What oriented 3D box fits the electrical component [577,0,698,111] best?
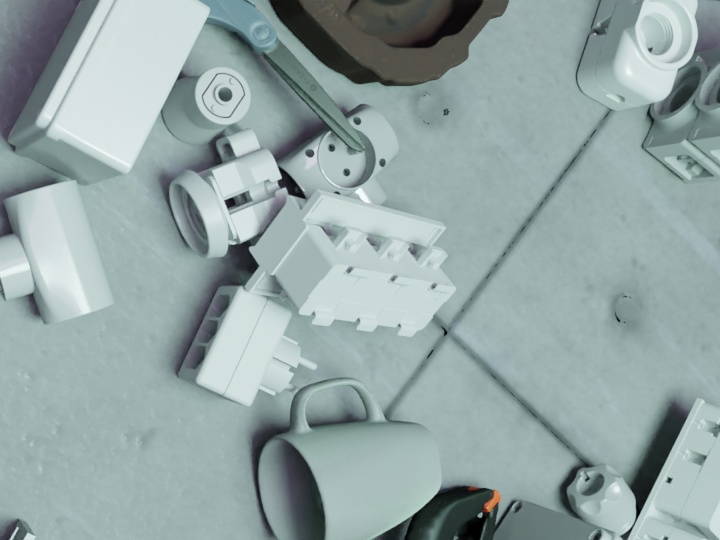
[{"bbox_3d":[0.210,-0.172,0.803,0.054,0.059,0.095,23,80,-22],"label":"electrical component"}]

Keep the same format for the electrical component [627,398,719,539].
[{"bbox_3d":[0.258,0.207,0.801,0.105,0.060,0.186,42,72,-39],"label":"electrical component"}]

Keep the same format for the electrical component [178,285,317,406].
[{"bbox_3d":[-0.064,0.055,0.683,0.077,0.047,0.065,28,78,-21],"label":"electrical component"}]

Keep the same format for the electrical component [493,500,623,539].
[{"bbox_3d":[0.126,0.223,0.733,0.056,0.109,0.108,43,73,-20],"label":"electrical component"}]

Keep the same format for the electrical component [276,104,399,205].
[{"bbox_3d":[-0.007,-0.057,0.712,0.077,0.044,0.079,-37,104,-20],"label":"electrical component"}]

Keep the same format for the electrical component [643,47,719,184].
[{"bbox_3d":[0.288,-0.122,0.788,0.062,0.150,0.089,33,76,-21],"label":"electrical component"}]

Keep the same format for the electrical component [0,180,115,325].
[{"bbox_3d":[-0.193,-0.005,0.628,0.079,0.043,0.077,-19,97,-23],"label":"electrical component"}]

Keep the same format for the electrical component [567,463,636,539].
[{"bbox_3d":[0.184,0.176,0.795,0.043,0.043,0.062,-48,120,-18],"label":"electrical component"}]

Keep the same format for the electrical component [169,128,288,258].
[{"bbox_3d":[-0.082,-0.041,0.672,0.057,0.058,0.078,-25,99,-25],"label":"electrical component"}]

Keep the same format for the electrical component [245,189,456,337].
[{"bbox_3d":[0.000,0.000,0.673,0.121,0.063,0.078,11,125,-48],"label":"electrical component"}]

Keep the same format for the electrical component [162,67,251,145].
[{"bbox_3d":[-0.093,-0.103,0.663,0.044,0.065,0.044,0,89,-24],"label":"electrical component"}]

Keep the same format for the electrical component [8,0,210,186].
[{"bbox_3d":[-0.146,-0.109,0.616,0.056,0.109,0.108,29,78,-24],"label":"electrical component"}]

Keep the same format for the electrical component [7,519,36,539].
[{"bbox_3d":[-0.202,0.191,0.622,0.064,0.042,0.081,32,77,-21],"label":"electrical component"}]
